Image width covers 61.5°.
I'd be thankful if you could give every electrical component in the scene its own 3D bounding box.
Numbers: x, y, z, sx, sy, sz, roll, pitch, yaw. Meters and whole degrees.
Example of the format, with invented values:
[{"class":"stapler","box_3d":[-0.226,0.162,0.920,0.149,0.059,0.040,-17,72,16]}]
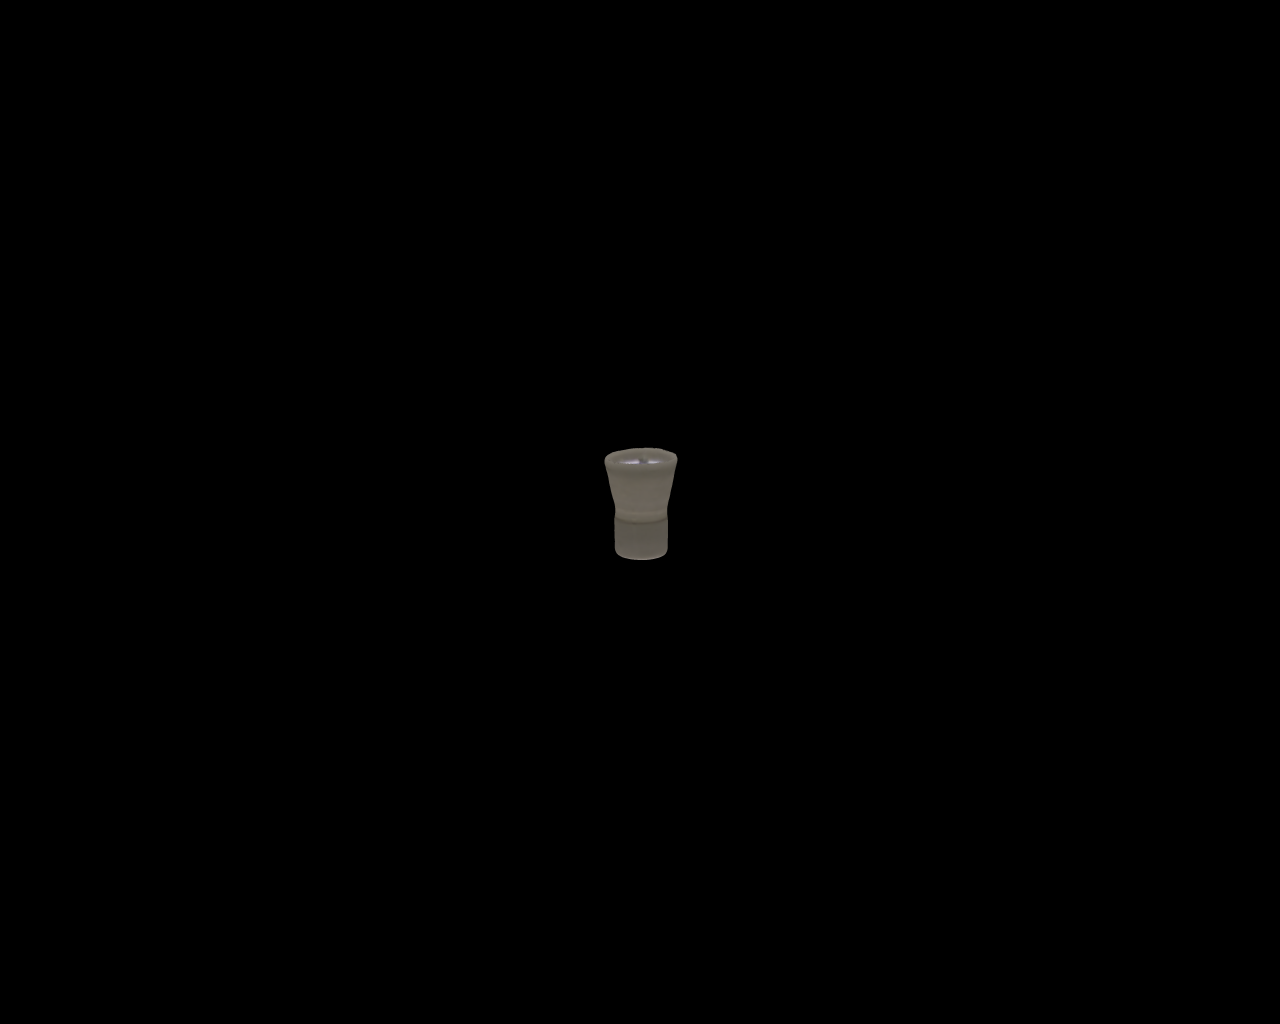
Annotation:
[{"class":"electrical component","box_3d":[0.001,-0.003,0.650,0.044,0.065,0.044,0,15,0]}]
